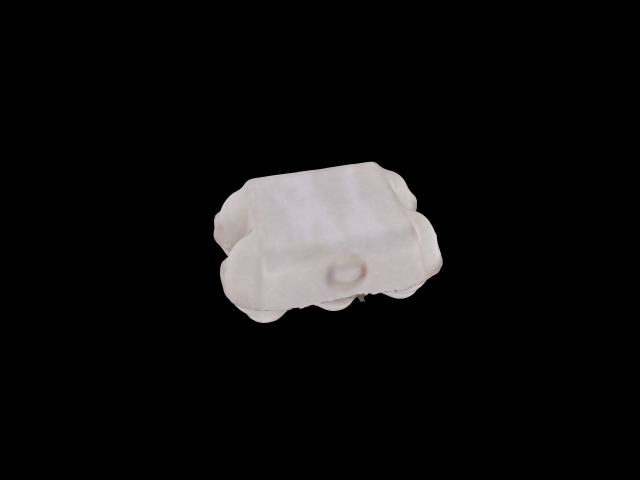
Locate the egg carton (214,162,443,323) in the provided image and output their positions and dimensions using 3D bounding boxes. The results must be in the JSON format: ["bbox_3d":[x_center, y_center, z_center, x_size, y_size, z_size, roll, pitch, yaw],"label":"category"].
[{"bbox_3d":[0.004,0.001,0.400,0.150,0.069,0.107,-10,43,-11],"label":"egg carton"}]
